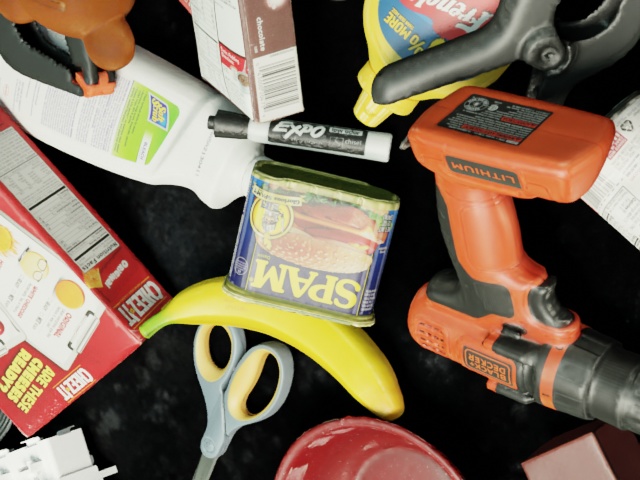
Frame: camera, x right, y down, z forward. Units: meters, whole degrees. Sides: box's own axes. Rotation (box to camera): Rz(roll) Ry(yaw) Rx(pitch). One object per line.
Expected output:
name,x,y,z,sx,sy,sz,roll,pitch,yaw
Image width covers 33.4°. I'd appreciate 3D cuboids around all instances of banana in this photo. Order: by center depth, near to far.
banana,-0.025,0.064,0.730,0.198,0.037,0.069,15,73,23

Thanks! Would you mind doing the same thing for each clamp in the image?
clamp,0.126,-0.100,0.591,0.172,0.120,0.039,-37,36,27
clamp,-0.217,-0.178,0.742,0.165,0.036,0.210,-34,85,32

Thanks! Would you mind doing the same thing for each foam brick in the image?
foam brick,0.165,0.149,0.627,0.053,0.051,0.078,-32,81,34

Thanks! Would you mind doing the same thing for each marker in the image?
marker,-0.014,-0.068,0.694,0.121,0.020,0.020,9,104,6

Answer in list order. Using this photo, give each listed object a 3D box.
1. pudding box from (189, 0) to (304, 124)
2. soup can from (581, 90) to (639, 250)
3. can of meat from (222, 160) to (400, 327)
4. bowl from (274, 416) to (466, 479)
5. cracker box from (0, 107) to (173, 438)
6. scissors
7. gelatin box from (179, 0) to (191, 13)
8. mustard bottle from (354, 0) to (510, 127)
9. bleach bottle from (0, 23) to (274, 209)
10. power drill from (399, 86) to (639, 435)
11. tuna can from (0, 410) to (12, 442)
pudding box,-0.051,-0.142,0.679,0.090,0.039,0.113,45,147,49
soup can,0.190,-0.023,0.573,0.102,0.068,0.069,45,118,18
can of meat,-0.004,0.001,0.689,0.102,0.057,0.084,13,104,-2
bowl,0.048,0.188,0.705,0.162,0.055,0.162,6,101,31
cracker box,-0.236,0.022,0.811,0.213,0.072,0.164,48,124,-5
scissors,-0.087,0.134,0.804,0.096,0.016,0.202,52,124,21
gelatin box,-0.078,-0.208,0.732,0.073,0.030,0.089,50,119,16
mustard bottle,0.081,-0.142,0.625,0.096,0.058,0.192,40,119,0
bleach bottle,-0.134,-0.085,0.771,0.251,0.068,0.103,29,114,22
power drill,0.121,0.017,0.583,0.185,0.057,0.187,19,136,35
tuna can,-0.295,0.139,0.894,0.034,0.085,0.086,19,107,30
